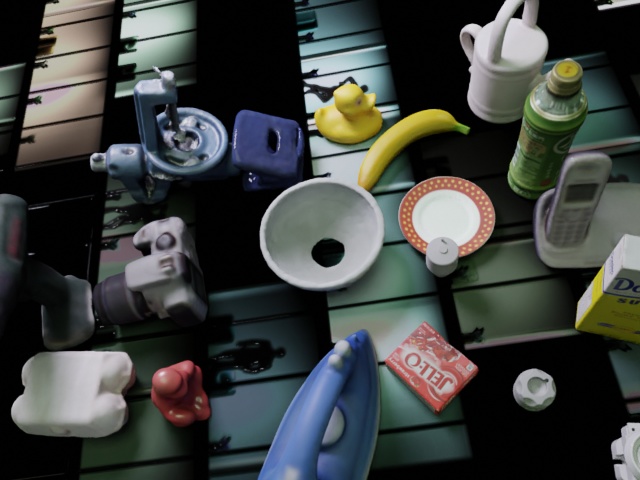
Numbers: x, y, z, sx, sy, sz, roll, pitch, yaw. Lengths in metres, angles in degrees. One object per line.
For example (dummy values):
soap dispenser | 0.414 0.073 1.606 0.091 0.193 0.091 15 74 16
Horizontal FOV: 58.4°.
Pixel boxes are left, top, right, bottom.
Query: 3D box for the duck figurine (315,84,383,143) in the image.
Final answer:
duck figurine | 0.041 -0.199 0.868 0.104 0.086 0.077 -1 63 8

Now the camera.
camera | -0.235 0.050 0.774 0.137 0.101 0.143 -17 62 0

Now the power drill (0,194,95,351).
power drill | -0.372 0.065 0.727 0.075 0.209 0.229 -19 62 -1

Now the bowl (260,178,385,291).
bowl | 0.007 0.003 0.775 0.167 0.075 0.167 -4 62 7

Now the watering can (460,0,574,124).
watering can | 0.273 -0.260 0.802 0.172 0.194 0.101 18 67 18

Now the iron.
iron | 0.004 0.198 0.637 0.118 0.142 0.258 14 66 16

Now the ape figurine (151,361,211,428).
ape figurine | -0.176 0.183 0.701 0.076 0.092 0.078 14 66 16

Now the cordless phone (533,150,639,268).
cordless phone | 0.339 -0.042 0.683 0.147 0.185 0.094 -6 62 6

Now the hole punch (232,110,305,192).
hole punch | -0.074 -0.136 0.851 0.101 0.091 0.108 -3 62 7

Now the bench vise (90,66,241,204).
bench vise | -0.227 -0.133 0.800 0.207 0.220 0.121 -27 62 -5

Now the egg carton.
egg carton | -0.312 0.196 0.729 0.150 0.069 0.107 -2 63 8
